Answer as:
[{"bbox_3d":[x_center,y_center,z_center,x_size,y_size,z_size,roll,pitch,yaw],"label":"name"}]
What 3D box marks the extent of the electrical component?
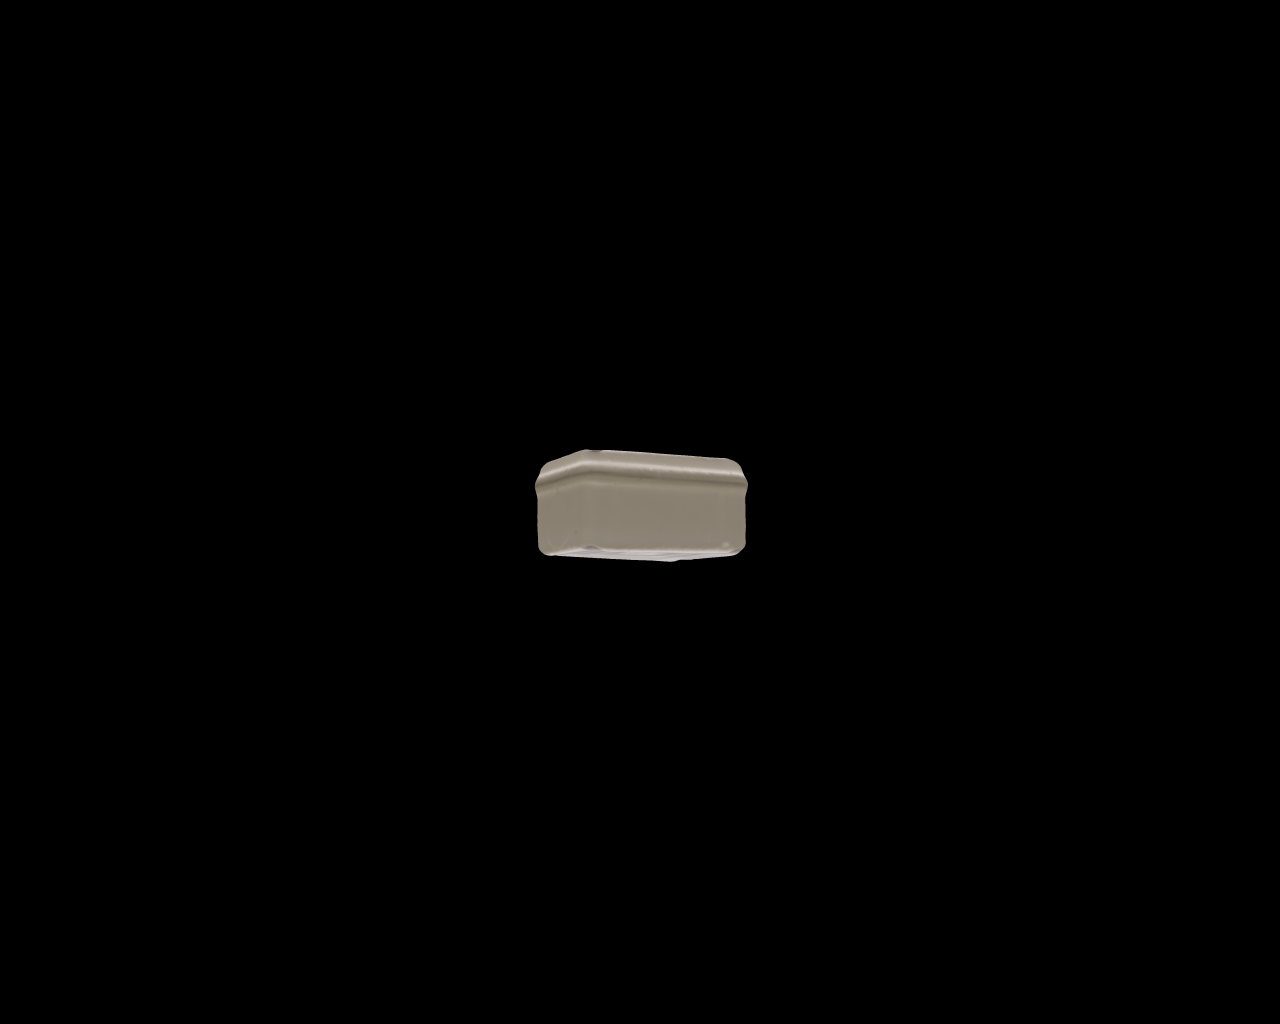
[{"bbox_3d":[0.001,-0.003,0.650,0.113,0.057,0.078,4,-7,-29],"label":"electrical component"}]
